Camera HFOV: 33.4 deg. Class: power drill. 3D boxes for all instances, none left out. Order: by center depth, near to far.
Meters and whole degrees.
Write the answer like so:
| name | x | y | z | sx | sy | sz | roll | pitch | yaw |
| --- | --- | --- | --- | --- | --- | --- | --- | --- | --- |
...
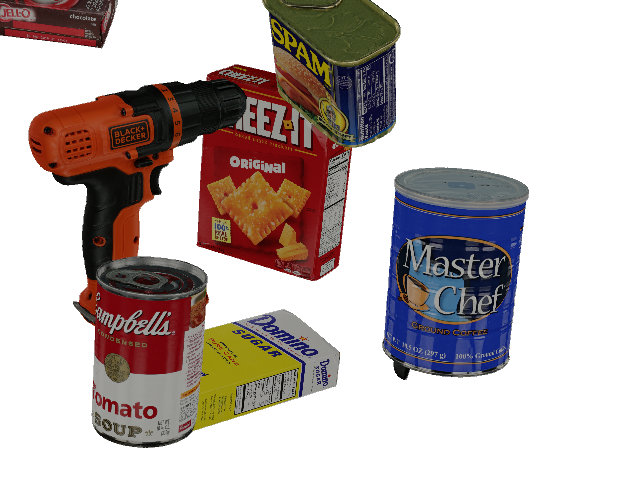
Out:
| name | x | y | z | sx | sy | sz | roll | pitch | yaw |
| --- | --- | --- | --- | --- | --- | --- | --- | --- | --- |
| power drill | -0.135 | -0.031 | 0.854 | 0.184 | 0.188 | 0.057 | -17 | 26 | -33 |

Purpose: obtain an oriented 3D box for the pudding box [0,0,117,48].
| name | x | y | z | sx | sy | sz | roll | pitch | yaw |
| --- | --- | --- | --- | --- | --- | --- | --- | --- | --- |
| pudding box | -0.224 | -0.212 | 0.927 | 0.090 | 0.039 | 0.113 | 7 | 35 | -5 |

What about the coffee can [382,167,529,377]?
| name | x | y | z | sx | sy | sz | roll | pitch | yaw |
| --- | --- | --- | --- | --- | --- | --- | --- | --- | --- |
| coffee can | 0.104 | 0.022 | 0.838 | 0.103 | 0.140 | 0.103 | 3 | 17 | -1 |

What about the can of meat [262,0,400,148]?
| name | x | y | z | sx | sy | sz | roll | pitch | yaw |
| --- | --- | --- | --- | --- | --- | --- | --- | --- | --- |
| can of meat | 0.008 | -0.124 | 0.732 | 0.057 | 0.084 | 0.102 | -32 | 55 | -20 |

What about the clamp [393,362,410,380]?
| name | x | y | z | sx | sy | sz | roll | pitch | yaw |
| --- | --- | --- | --- | --- | --- | --- | --- | --- | --- |
| clamp | 0.131 | 0.078 | 1.147 | 0.120 | 0.171 | 0.039 | 3 | -44 | -8 |

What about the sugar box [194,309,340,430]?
| name | x | y | z | sx | sy | sz | roll | pitch | yaw |
| --- | --- | --- | --- | --- | --- | --- | --- | --- | --- |
| sugar box | -0.079 | 0.115 | 0.963 | 0.175 | 0.048 | 0.093 | -16 | 34 | -33 |

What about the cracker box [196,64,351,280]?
| name | x | y | z | sx | sy | sz | roll | pitch | yaw |
| --- | --- | --- | --- | --- | --- | --- | --- | --- | --- |
| cracker box | -0.054 | -0.077 | 1.219 | 0.164 | 0.214 | 0.072 | 17 | 26 | 24 |

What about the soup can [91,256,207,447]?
| name | x | y | z | sx | sy | sz | roll | pitch | yaw |
| --- | --- | --- | --- | --- | --- | --- | --- | --- | --- |
| soup can | -0.108 | 0.069 | 0.667 | 0.068 | 0.102 | 0.068 | 6 | 18 | -2 |
